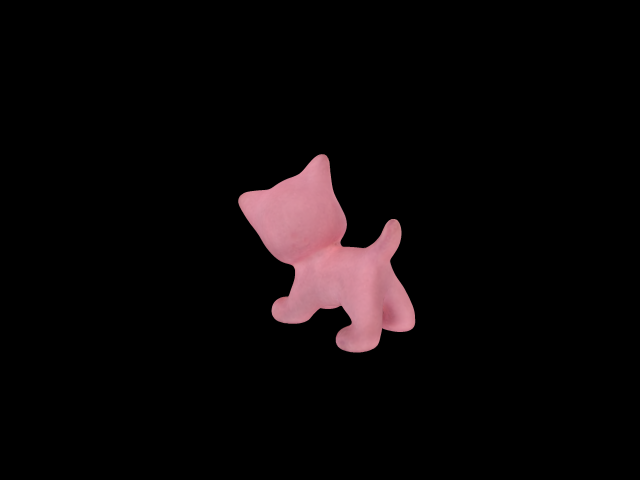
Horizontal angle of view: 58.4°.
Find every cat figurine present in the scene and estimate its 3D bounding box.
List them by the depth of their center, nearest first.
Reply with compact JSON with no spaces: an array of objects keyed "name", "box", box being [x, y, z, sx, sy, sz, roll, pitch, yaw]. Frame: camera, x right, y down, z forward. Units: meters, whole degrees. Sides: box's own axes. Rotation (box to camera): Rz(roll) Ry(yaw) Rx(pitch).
[{"name":"cat figurine","box":[0.004,0.001,0.400,0.127,0.118,0.067,14,22,38]}]
